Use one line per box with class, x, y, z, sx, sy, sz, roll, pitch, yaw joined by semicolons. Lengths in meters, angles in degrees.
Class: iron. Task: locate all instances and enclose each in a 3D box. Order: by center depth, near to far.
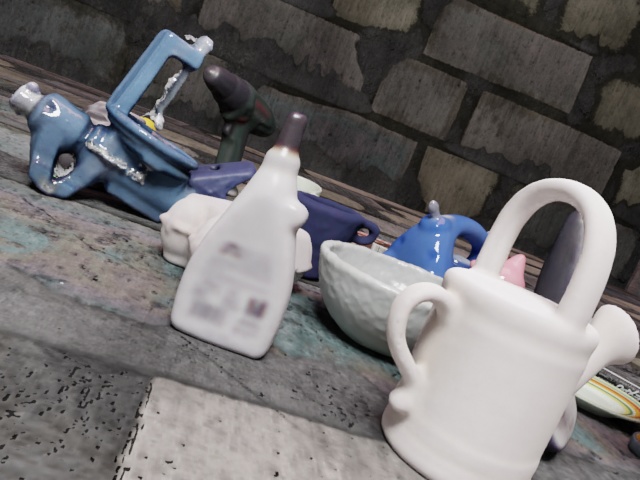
iron;0.194;0.031;0.807;0.259;0.141;0.118;11;14;-46

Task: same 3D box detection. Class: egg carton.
egg carton;-0.080;0.005;0.572;0.107;0.069;0.151;28;12;35

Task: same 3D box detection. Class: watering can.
watering can;0.126;0.055;0.368;0.173;0.194;0.100;12;13;-44

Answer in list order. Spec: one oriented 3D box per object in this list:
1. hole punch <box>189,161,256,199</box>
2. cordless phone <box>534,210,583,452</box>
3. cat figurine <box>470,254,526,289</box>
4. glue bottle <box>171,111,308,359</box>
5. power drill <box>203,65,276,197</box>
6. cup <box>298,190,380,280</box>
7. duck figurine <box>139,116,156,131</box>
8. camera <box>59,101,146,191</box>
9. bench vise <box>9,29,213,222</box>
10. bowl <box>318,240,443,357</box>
hole punch;-0.152;-0.084;0.838;0.101;0.091;0.108;18;10;-19
cordless phone;0.196;0.069;0.474;0.094;0.185;0.148;26;11;25
cat figurine;0.247;0.078;0.737;0.127;0.118;0.067;26;11;25
glue bottle;-0.043;-0.007;0.405;0.078;0.173;0.037;21;10;-1
power drill;-0.164;-0.188;1.033;0.075;0.208;0.230;25;10;19
cup;0.006;0.002;0.696;0.118;0.095;0.091;19;10;-14
duck figurine;-0.302;-0.164;0.966;0.077;0.086;0.105;24;10;15
camera;-0.260;-0.120;0.768;0.137;0.101;0.143;19;10;-13
bench vise;-0.211;-0.139;0.626;0.208;0.220;0.121;13;13;-43
bowl;0.066;0.065;0.543;0.167;0.075;0.167;21;10;-3
